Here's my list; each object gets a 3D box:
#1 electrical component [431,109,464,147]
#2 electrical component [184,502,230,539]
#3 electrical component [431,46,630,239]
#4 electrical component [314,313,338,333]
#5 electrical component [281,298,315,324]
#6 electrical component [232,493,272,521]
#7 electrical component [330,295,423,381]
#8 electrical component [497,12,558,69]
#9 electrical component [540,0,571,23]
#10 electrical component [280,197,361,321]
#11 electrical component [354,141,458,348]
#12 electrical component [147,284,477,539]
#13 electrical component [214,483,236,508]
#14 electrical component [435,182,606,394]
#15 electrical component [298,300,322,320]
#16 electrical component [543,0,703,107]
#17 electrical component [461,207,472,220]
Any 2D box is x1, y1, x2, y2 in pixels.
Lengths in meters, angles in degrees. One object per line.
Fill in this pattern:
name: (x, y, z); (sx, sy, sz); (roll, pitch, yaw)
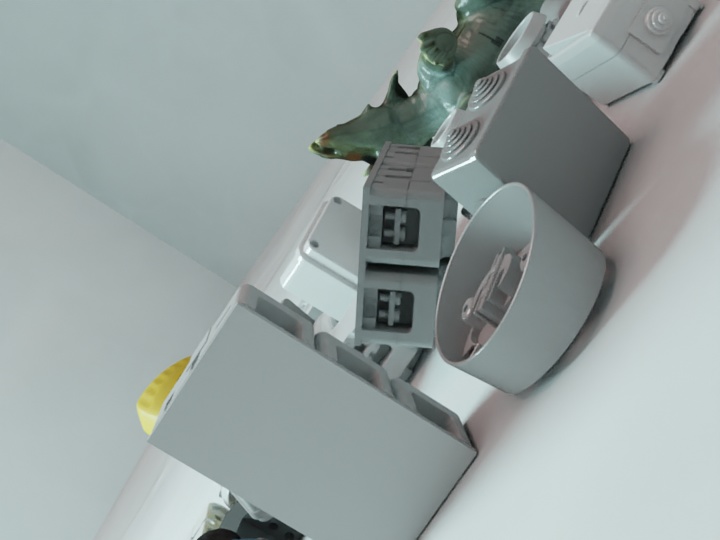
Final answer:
electrical component: (0.098, -0.113, 0.969); (0.048, 0.055, 0.066); (-50, 10, 41)
electrical component: (-0.123, 0.246, 0.905); (0.059, 0.054, 0.095); (-56, 8, 6)
electrical component: (0.099, -0.064, 0.625); (0.048, 0.100, 0.099); (-20, 36, 56)
electrical component: (-0.005, 0.031, 1.040); (0.073, 0.052, 0.138); (-47, 13, 52)
electrical component: (-0.069, 0.091, 1.032); (0.048, 0.100, 0.099); (-29, 27, 47)
electrical component: (-0.063, 0.118, 0.806); (0.109, 0.056, 0.109); (-36, 26, -15)
electrical component: (0.012, 0.058, 0.819); (0.050, 0.056, 0.089); (-56, 8, 7)
electrical component: (0.151, -0.176, 0.890); (0.058, 0.057, 0.078); (-61, 9, -27)
electrical component: (0.184, -0.218, 0.917); (0.044, 0.044, 0.065); (-57, 13, 2)
electrical component: (0.000, 0.000, 0.912); (0.057, 0.113, 0.078); (-53, 8, 45)
electrical component: (0.038, -0.024, 0.771); (0.186, 0.060, 0.105); (-70, -16, -73)
electrical component: (-0.026, 0.086, 0.590); (0.089, 0.150, 0.061); (-56, 9, 8)
electrical component: (-0.098, 0.182, 0.955); (0.058, 0.078, 0.057); (-64, 26, 13)
electrical component: (0.079, 0.012, 0.559); (0.099, 0.064, 0.099); (-55, 8, 12)
electrical component: (-0.039, 0.054, 1.140); (0.108, 0.056, 0.108); (-56, 8, 7)
electrical component: (0.167, -0.155, 0.692); (0.061, 0.061, 0.096); (-58, 8, -8)
electrical component: (0.110, -0.054, 0.695); (0.076, 0.047, 0.065); (-57, 8, 3)
